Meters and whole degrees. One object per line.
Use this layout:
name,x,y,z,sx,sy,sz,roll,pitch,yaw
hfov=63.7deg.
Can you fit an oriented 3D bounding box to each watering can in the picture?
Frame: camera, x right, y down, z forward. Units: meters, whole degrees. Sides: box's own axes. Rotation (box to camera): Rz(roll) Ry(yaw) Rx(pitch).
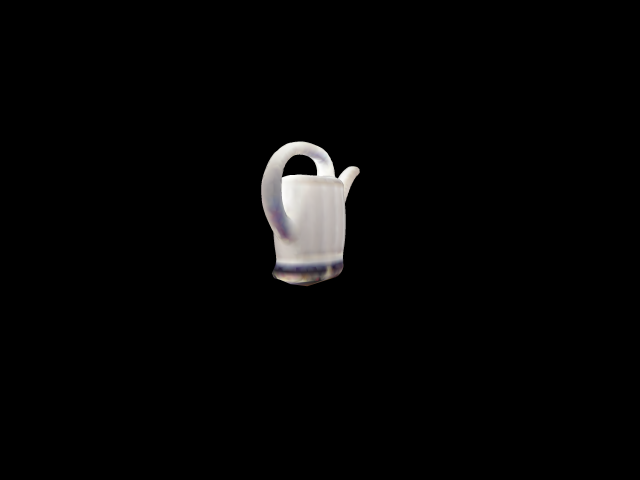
watering can,0.003,-0.043,0.850,0.104,0.224,0.348,0,2,25
